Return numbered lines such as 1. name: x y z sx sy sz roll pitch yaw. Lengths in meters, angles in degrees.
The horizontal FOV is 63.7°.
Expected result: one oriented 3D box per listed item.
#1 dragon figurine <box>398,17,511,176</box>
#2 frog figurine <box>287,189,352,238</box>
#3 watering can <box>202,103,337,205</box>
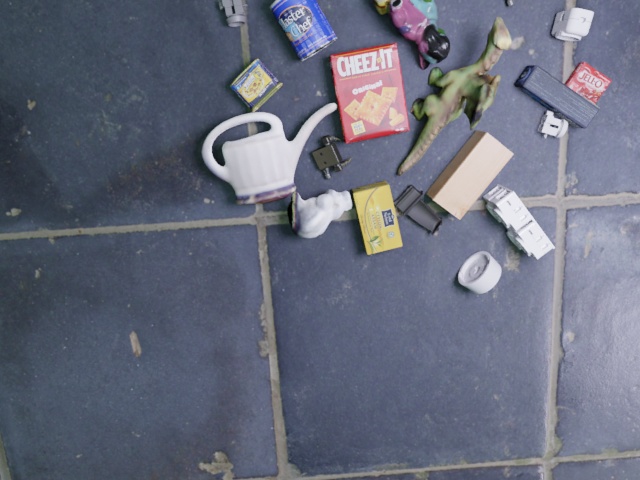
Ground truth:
1. dragon figurine: 0.315 -0.311 1.191 0.122 0.245 0.407 24 100 -13
2. frog figurine: 0.004 -0.065 1.301 0.159 0.126 0.134 0 138 -11
3. watering can: -0.111 -0.208 1.265 0.347 0.105 0.222 -12 105 2
